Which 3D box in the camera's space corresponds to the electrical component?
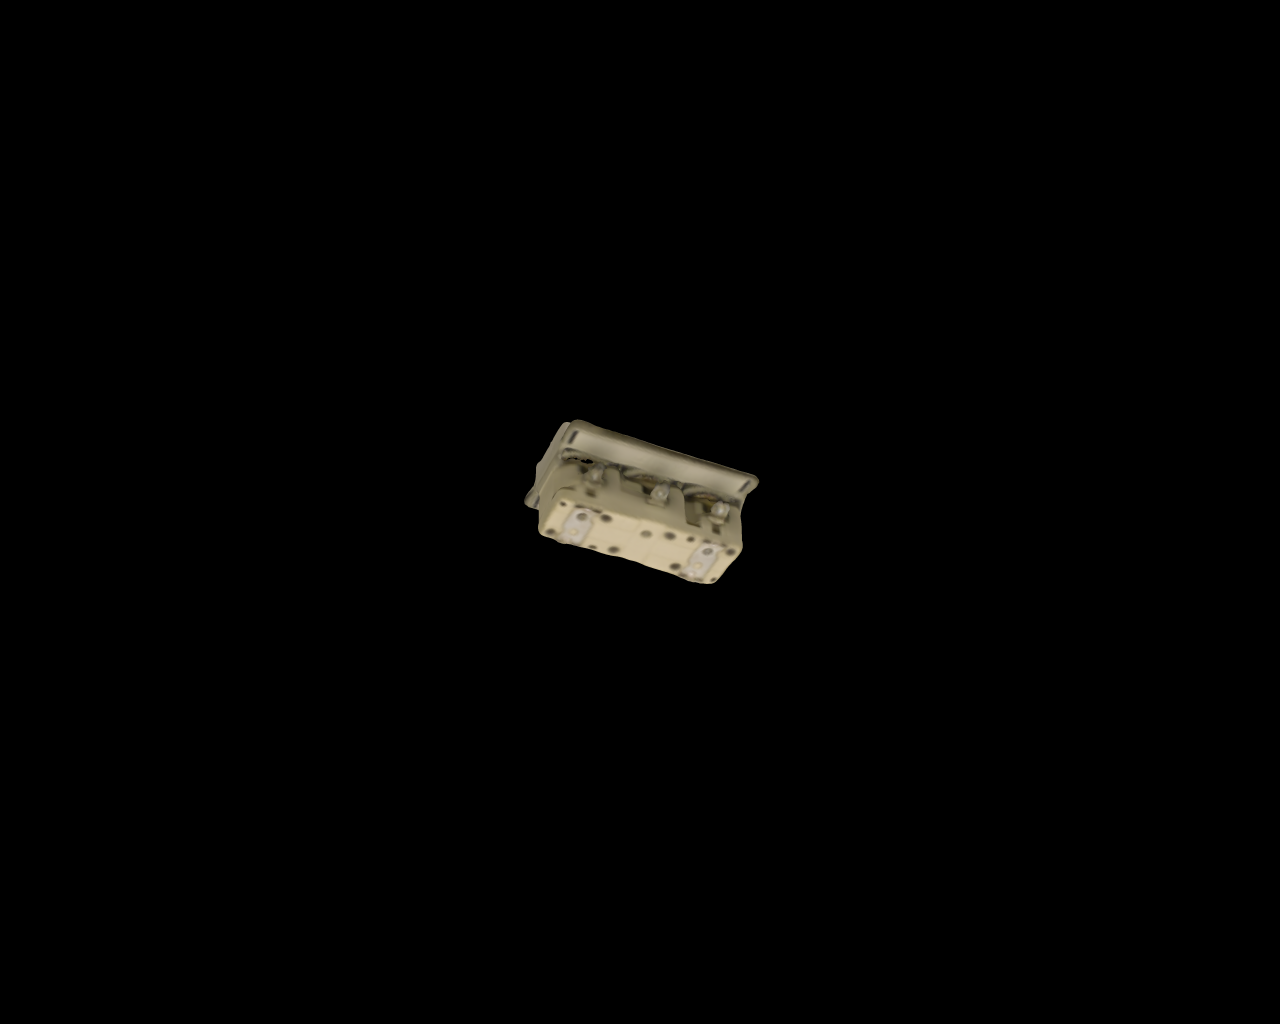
[{"bbox_3d":[0.001,-0.003,0.650,0.121,0.063,0.078,18,-44,-19],"label":"electrical component"}]
